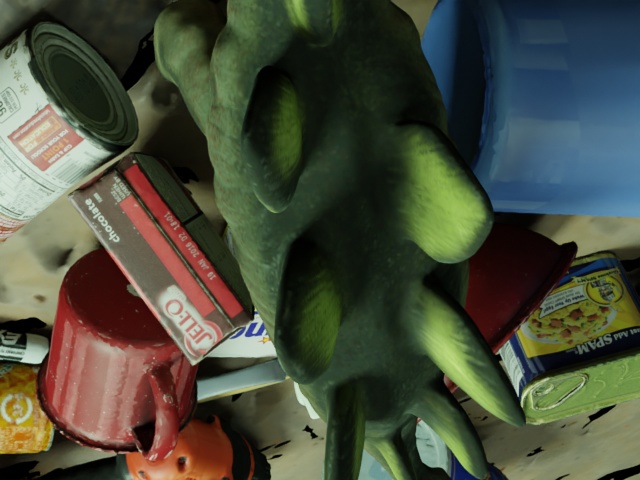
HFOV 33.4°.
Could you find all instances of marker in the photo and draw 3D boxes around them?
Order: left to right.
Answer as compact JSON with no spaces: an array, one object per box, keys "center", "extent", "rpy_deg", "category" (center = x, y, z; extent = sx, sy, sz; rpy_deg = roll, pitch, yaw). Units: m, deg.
[{"center":[-0.190,0.059,0.617],"extent":[0.120,0.020,0.020],"rpy_deg":[13,133,-32],"category":"marker"}]

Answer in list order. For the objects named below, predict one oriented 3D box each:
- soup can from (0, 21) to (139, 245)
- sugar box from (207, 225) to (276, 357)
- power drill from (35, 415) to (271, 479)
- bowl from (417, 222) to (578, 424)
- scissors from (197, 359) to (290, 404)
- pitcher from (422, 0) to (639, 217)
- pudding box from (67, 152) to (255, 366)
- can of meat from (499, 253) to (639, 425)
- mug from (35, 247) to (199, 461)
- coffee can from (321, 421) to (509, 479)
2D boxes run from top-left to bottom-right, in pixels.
[{"center":[-0.140,-0.041,0.474],"extent":[0.102,0.068,0.068],"rpy_deg":[-33,139,19],"category":"soup can"},{"center":[-0.004,0.001,0.593],"extent":[0.093,0.048,0.176],"rpy_deg":[2,137,-23],"category":"sugar box"},{"center":[-0.137,0.172,0.730],"extent":[0.188,0.057,0.184],"rpy_deg":[-21,156,8],"category":"power drill"},{"center":[0.073,0.041,0.623],"extent":[0.162,0.055,0.162],"rpy_deg":[-45,178,-2],"category":"bowl"},{"center":[-0.101,0.104,0.701],"extent":[0.202,0.016,0.096],"rpy_deg":[-17,172,29],"category":"scissors"},{"center":[0.176,-0.078,0.505],"extent":[0.242,0.149,0.145],"rpy_deg":[-1,-178,-14],"category":"pitcher"},{"center":[-0.069,0.005,0.499],"extent":[0.039,0.090,0.113],"rpy_deg":[-35,-176,1],"category":"pudding box"},{"center":[0.166,0.063,0.698],"extent":[0.102,0.084,0.057],"rpy_deg":[-15,142,-3],"category":"can of meat"},{"center":[-0.102,0.065,0.582],"extent":[0.093,0.117,0.082],"rpy_deg":[-4,135,-26],"category":"mug"},{"center":[0.079,0.194,0.811],"extent":[0.103,0.103,0.140],"rpy_deg":[-30,140,16],"category":"coffee can"}]
